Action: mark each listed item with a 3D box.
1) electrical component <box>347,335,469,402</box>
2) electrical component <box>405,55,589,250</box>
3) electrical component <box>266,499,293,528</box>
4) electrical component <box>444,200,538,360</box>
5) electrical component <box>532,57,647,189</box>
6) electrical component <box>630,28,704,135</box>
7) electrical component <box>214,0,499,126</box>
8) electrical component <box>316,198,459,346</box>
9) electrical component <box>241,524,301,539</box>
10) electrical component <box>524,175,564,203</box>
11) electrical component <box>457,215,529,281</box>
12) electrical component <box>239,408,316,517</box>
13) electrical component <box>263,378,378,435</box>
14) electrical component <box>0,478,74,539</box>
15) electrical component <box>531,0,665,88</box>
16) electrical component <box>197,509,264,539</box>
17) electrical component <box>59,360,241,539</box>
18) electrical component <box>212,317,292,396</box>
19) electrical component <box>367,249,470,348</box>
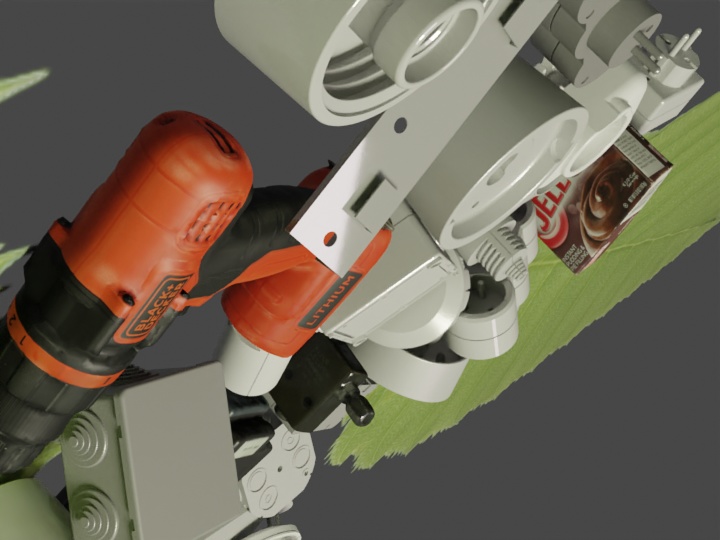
[{"bbox_3d":[0.033,0.053,0.787,0.099,0.099,0.064,-22,149,-50],"label":"electrical component"},{"bbox_3d":[0.066,-0.070,0.595,0.108,0.060,0.108,-38,164,-13],"label":"electrical component"},{"bbox_3d":[-0.078,0.182,0.908,0.044,0.079,0.077,2,144,-23],"label":"electrical component"},{"bbox_3d":[0.097,0.013,0.780,0.138,0.052,0.073,-69,156,-43],"label":"electrical component"},{"bbox_3d":[0.129,-0.098,0.672,0.095,0.059,0.053,-38,164,-13],"label":"electrical component"},{"bbox_3d":[0.222,-0.146,0.788,0.066,0.047,0.076,-28,160,-41],"label":"electrical component"},{"bbox_3d":[0.010,-0.099,0.381,0.108,0.060,0.108,-38,164,-12],"label":"electrical component"},{"bbox_3d":[0.000,0.000,0.640,0.096,0.061,0.062,-35,164,7],"label":"electrical component"},{"bbox_3d":[-0.078,0.244,0.868,0.080,0.051,0.080,-26,156,-12],"label":"electrical component"},{"bbox_3d":[0.120,-0.075,0.742,0.077,0.044,0.079,-39,163,-7],"label":"electrical component"},{"bbox_3d":[0.081,-0.025,0.718,0.043,0.081,0.043,-38,164,-13],"label":"electrical component"},{"bbox_3d":[-0.075,0.135,0.779,0.080,0.051,0.080,-22,121,-43],"label":"electrical component"},{"bbox_3d":[-0.034,0.077,0.766,0.050,0.055,0.089,-44,164,10],"label":"electrical component"},{"bbox_3d":[-0.201,0.155,0.569,0.108,0.060,0.108,-38,164,-12],"label":"electrical component"},{"bbox_3d":[0.131,-0.131,0.561,0.052,0.073,0.138,-41,165,0],"label":"electrical component"},{"bbox_3d":[-0.155,0.206,0.815,0.186,0.060,0.105,-27,159,-42],"label":"electrical component"},{"bbox_3d":[-0.111,0.099,0.569,0.048,0.099,0.100,-6,-178,27],"label":"electrical component"},{"bbox_3d":[-0.056,0.035,0.621,0.043,0.043,0.081,-30,161,-36],"label":"electrical component"},{"bbox_3d":[0.031,0.009,0.696,0.080,0.080,0.051,-44,169,11],"label":"electrical component"}]
